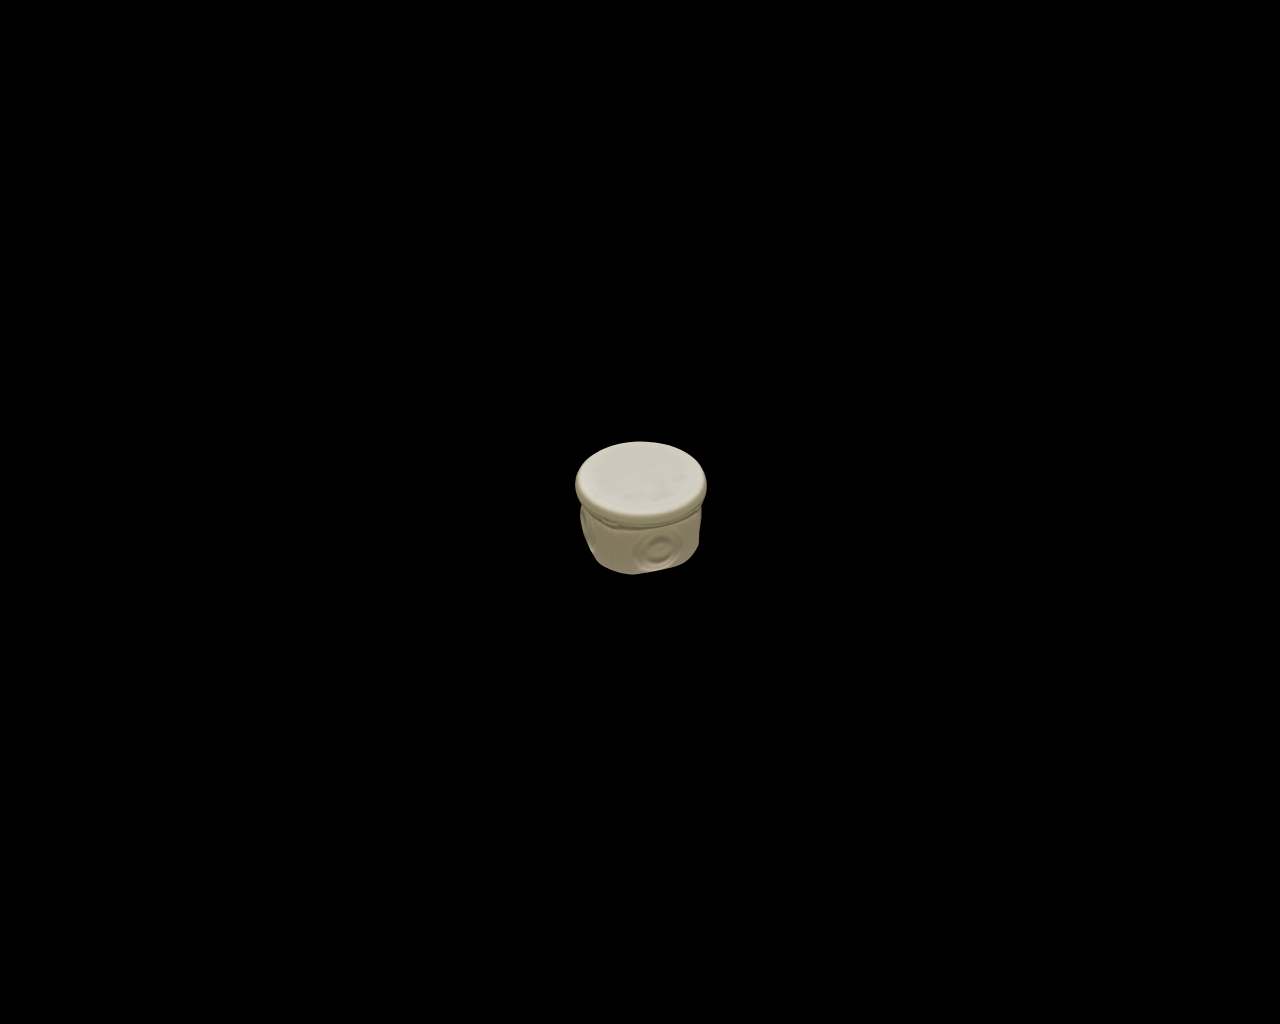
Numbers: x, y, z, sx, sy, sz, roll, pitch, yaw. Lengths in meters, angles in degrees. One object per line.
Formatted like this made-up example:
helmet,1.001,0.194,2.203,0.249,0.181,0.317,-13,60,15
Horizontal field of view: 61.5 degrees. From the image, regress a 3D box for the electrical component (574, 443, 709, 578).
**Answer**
electrical component,0.001,-0.003,0.650,0.080,0.050,0.080,0,37,0
